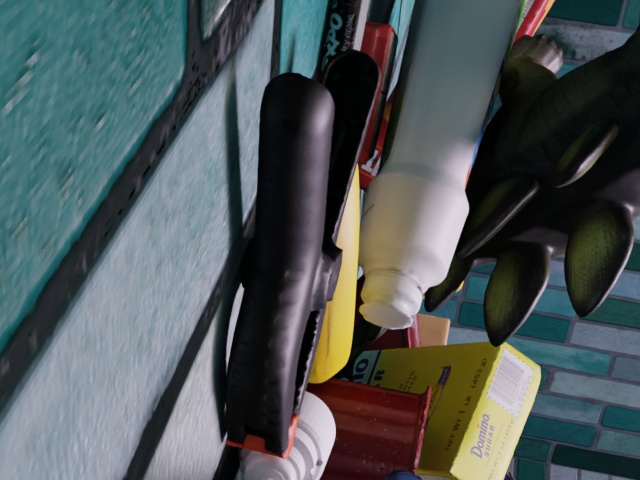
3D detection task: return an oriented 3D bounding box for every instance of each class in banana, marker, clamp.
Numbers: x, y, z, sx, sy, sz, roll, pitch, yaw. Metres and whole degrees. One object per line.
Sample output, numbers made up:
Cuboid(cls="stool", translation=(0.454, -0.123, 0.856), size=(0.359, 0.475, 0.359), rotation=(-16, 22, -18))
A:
Cuboid(cls="banana", translation=(-0.002, 0.017, 0.531), size=(0.198, 0.037, 0.069), rotation=(93, -7, -51))
Cuboid(cls="marker", translation=(0.011, -0.094, 0.533), size=(0.020, 0.020, 0.121), rotation=(45, 55, -81))
Cuboid(cls="clamp", translation=(-0.008, 0.003, 0.432), size=(0.120, 0.039, 0.171), rotation=(-46, 152, -61))

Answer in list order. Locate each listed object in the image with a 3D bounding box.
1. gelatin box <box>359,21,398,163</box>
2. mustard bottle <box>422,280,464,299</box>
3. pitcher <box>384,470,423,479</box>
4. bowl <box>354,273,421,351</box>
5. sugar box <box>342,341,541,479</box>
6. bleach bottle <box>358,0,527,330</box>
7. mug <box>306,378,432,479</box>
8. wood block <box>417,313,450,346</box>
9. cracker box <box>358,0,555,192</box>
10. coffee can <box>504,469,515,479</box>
Cuboid(cls="gelatin box", translation=(0.021, -0.082, 0.594), size=(0.089, 0.030, 0.073), rotation=(-46, 147, -81))
Cuboid(cls="mustard bottle", translation=(0.089, 0.001, 0.972), size=(0.191, 0.096, 0.058), rotation=(79, 22, -71))
Cuboid(cls="pitcher", translation=(0.002, 0.177, 0.425), size=(0.243, 0.145, 0.149), rotation=(63, 2, -72))
Cuboid(cls="bowl", translation=(0.053, 0.086, 0.881), size=(0.162, 0.055, 0.162), rotation=(-6, 90, -82))
Cuboid(cls="sugar box", translation=(0.061, 0.119, 0.711), size=(0.177, 0.048, 0.093), rotation=(-12, -135, 56))
Cuboid(cls="bleach bottle", translation=(0.065, -0.064, 0.602), size=(0.103, 0.068, 0.250), rotation=(100, 7, -63))
Cuboid(cls="mug", translation=(0.017, 0.116, 0.608), size=(0.117, 0.081, 0.093), rotation=(-65, 163, -63))
Cuboid(cls="wood block", translation=(0.061, 0.168, 1.002), size=(0.206, 0.091, 0.090), rotation=(-73, 171, -47))
Cuboid(cls="cracker box", translation=(0.106, -0.128, 0.789), size=(0.214, 0.072, 0.164), rotation=(-62, 176, 12))
Cuboid(cls="coffee can", translation=(0.097, 0.248, 0.857), size=(0.103, 0.140, 0.103), rotation=(159, -90, -83))
